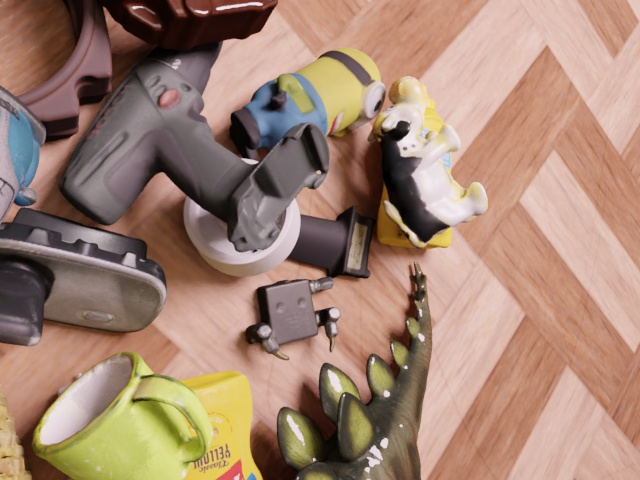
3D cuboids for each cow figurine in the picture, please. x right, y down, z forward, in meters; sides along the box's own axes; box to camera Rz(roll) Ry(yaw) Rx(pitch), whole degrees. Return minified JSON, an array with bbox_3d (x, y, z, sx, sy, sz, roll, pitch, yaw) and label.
[{"bbox_3d":[0.095,-0.080,0.558,0.098,0.068,0.167,-27,88,-6],"label":"cow figurine"}]

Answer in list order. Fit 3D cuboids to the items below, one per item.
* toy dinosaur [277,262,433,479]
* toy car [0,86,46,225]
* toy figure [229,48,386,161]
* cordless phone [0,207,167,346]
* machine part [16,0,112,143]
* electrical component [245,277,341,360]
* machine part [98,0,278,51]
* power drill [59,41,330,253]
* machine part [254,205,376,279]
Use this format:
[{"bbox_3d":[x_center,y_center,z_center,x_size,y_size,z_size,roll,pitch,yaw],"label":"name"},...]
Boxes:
[{"bbox_3d":[0.046,0.228,0.525,0.198,0.105,0.471,53,47,-22],"label":"toy dinosaur"},{"bbox_3d":[-0.262,-0.032,0.348,0.162,0.103,0.109,-35,146,2],"label":"toy car"},{"bbox_3d":[-0.010,-0.142,0.558,0.180,0.082,0.089,-26,99,-25],"label":"toy figure"},{"bbox_3d":[-0.181,0.041,0.390,0.146,0.184,0.088,19,91,-26],"label":"cordless phone"},{"bbox_3d":[-0.277,-0.177,0.417,0.201,0.087,0.201,-11,93,-28],"label":"machine part"},{"bbox_3d":[-0.025,0.079,0.551,0.102,0.045,0.078,-3,89,-28],"label":"electrical component"},{"bbox_3d":[-0.109,-0.245,0.438,0.179,0.056,0.179,7,75,-28],"label":"machine part"},{"bbox_3d":[-0.096,-0.095,0.457,0.207,0.086,0.232,30,72,19],"label":"power drill"},{"bbox_3d":[-0.001,-0.002,0.576,0.139,0.039,0.084,10,89,-29],"label":"machine part"}]
